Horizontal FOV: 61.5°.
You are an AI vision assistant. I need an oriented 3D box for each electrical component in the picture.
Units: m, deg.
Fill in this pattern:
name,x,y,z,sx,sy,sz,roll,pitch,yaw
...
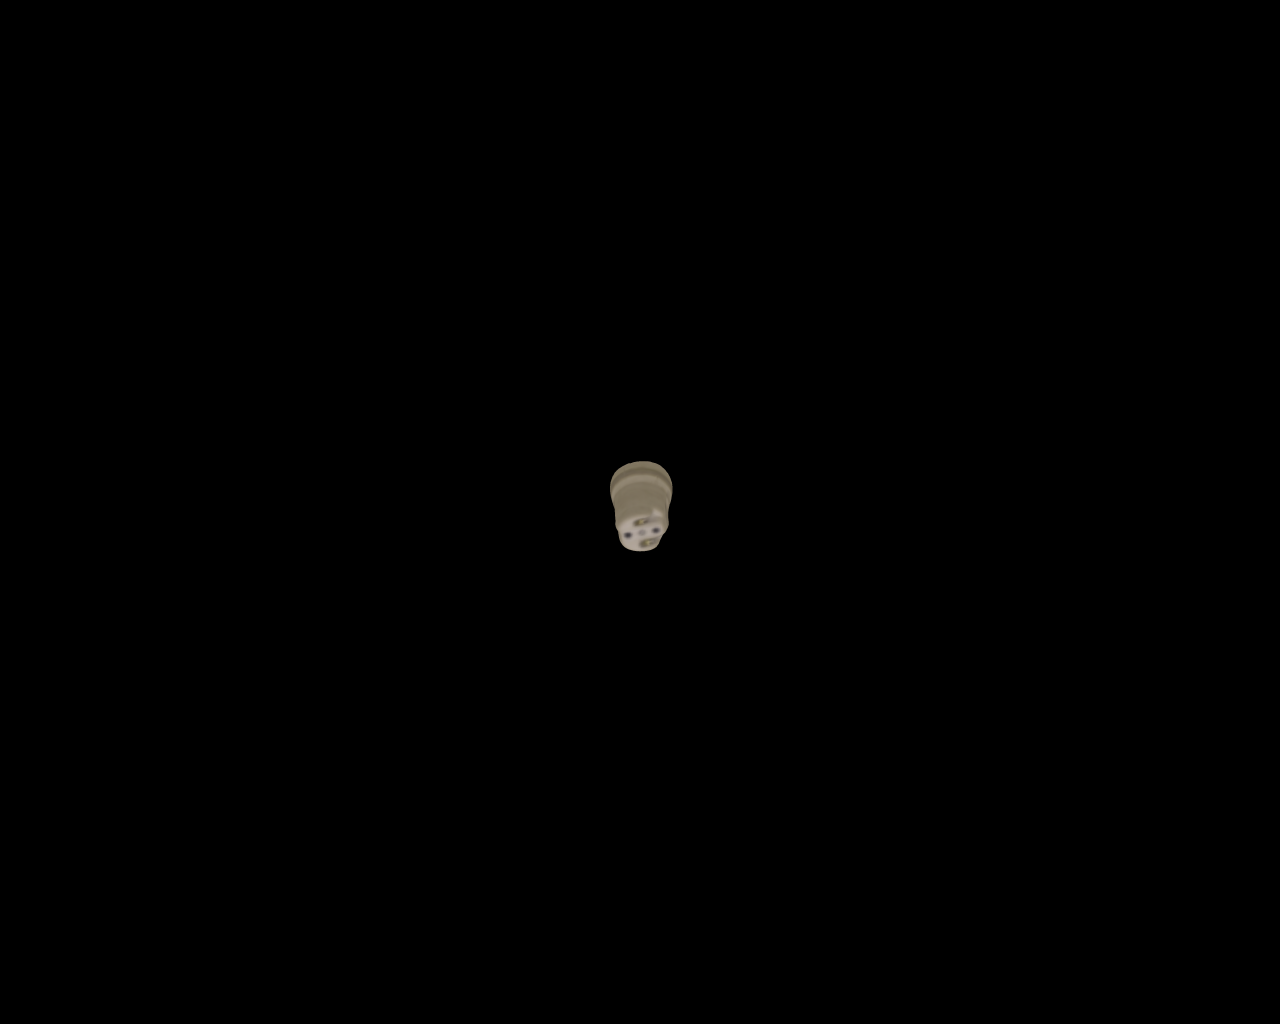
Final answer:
name,x,y,z,sx,sy,sz,roll,pitch,yaw
electrical component,0.001,-0.003,0.650,0.040,0.040,0.046,0,44,0
